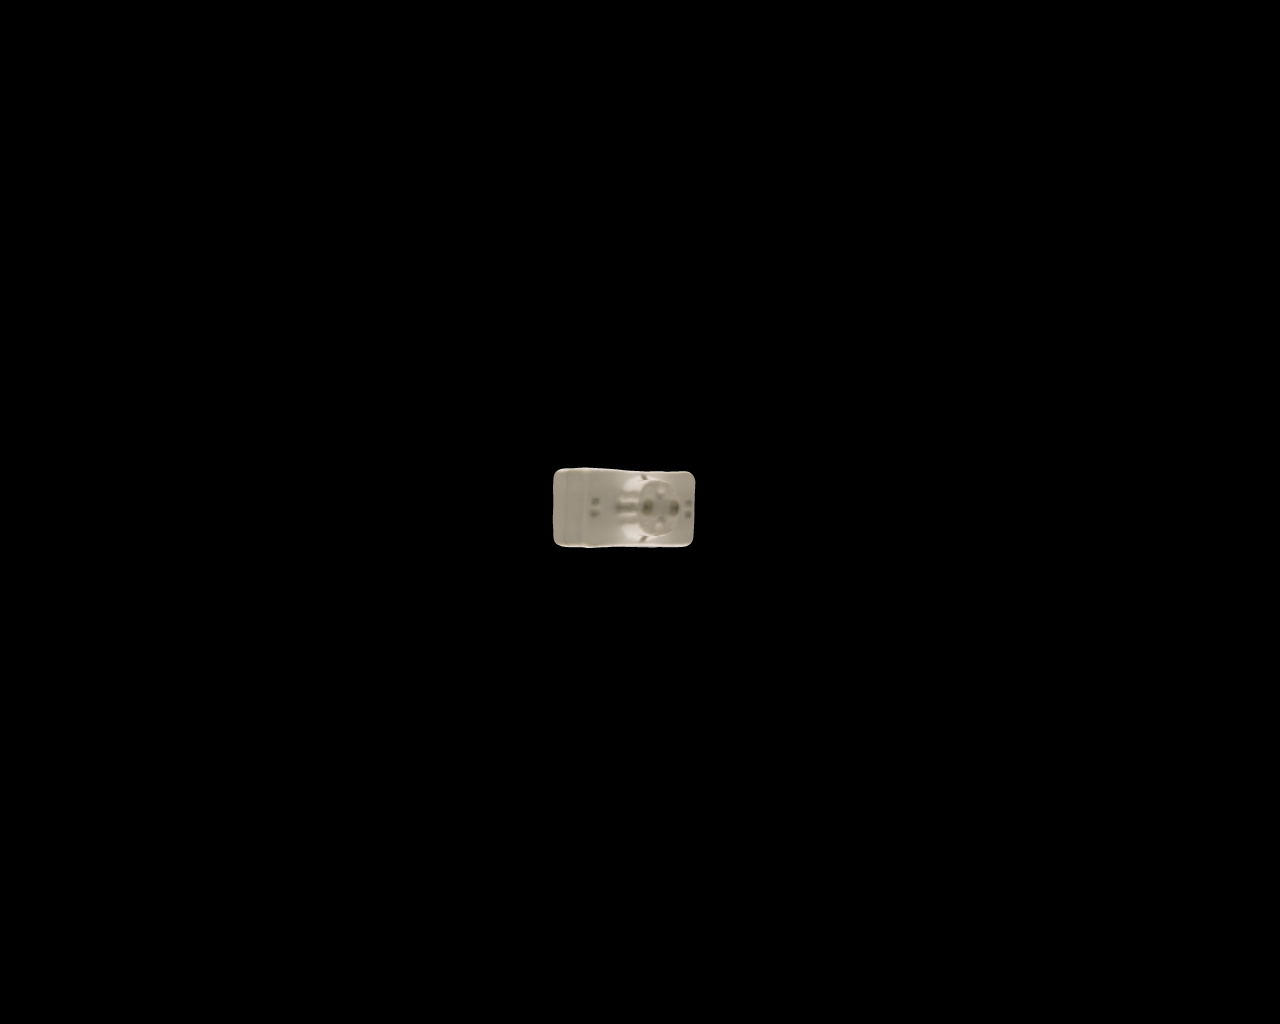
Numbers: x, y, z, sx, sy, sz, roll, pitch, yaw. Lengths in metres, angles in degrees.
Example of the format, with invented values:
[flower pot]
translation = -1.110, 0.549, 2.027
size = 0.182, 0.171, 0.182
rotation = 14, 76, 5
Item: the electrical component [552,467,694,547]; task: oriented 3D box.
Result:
[electrical component]
translation = 0.001, -0.003, 0.650
size = 0.083, 0.047, 0.075
rotation = 1, -2, -34
